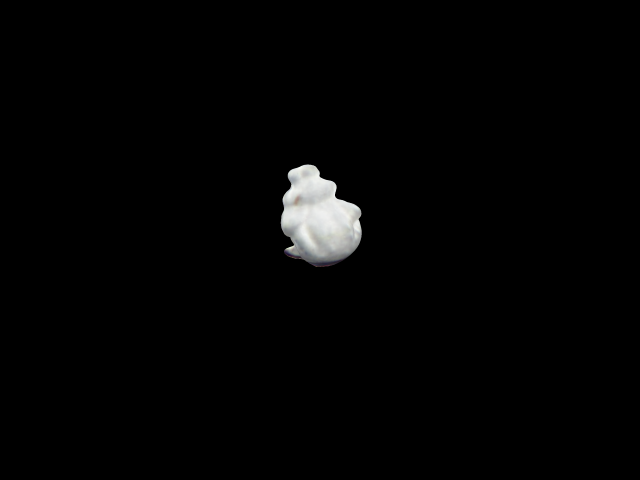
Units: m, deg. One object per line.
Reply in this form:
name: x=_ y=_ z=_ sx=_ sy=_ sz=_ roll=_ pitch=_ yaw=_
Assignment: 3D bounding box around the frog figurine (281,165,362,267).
frog figurine: x=0.003 y=-0.043 z=0.850 sx=0.137 sy=0.156 sz=0.125 roll=-5 pitch=26 yaw=-10
